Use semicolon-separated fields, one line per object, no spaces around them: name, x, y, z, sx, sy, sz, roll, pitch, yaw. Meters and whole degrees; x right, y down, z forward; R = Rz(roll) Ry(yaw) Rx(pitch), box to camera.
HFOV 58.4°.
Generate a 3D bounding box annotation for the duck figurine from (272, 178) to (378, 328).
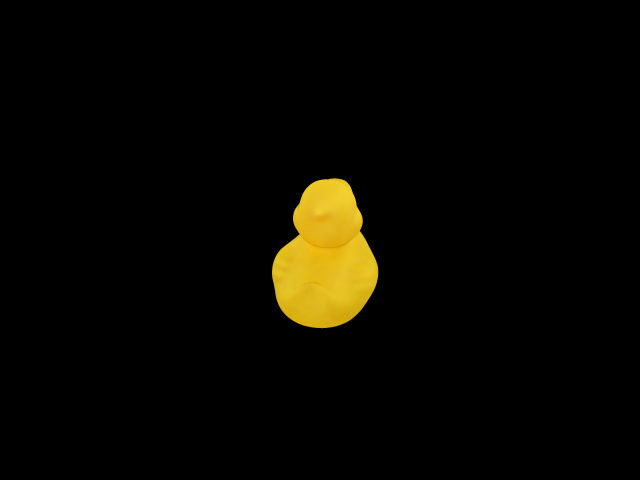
duck figurine;0.004;0.001;0.400;0.077;0.086;0.104;8;44;9
